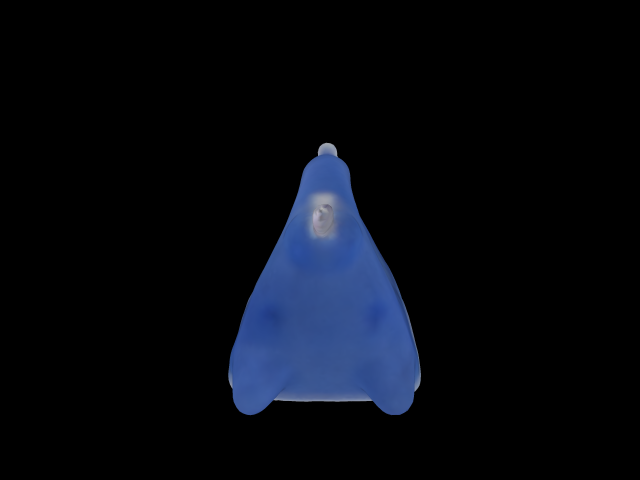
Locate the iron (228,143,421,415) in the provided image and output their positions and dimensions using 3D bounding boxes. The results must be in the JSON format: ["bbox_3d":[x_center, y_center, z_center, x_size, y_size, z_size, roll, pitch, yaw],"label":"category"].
[{"bbox_3d":[0.004,0.001,0.400,0.118,0.141,0.258,0,25,0],"label":"iron"}]
